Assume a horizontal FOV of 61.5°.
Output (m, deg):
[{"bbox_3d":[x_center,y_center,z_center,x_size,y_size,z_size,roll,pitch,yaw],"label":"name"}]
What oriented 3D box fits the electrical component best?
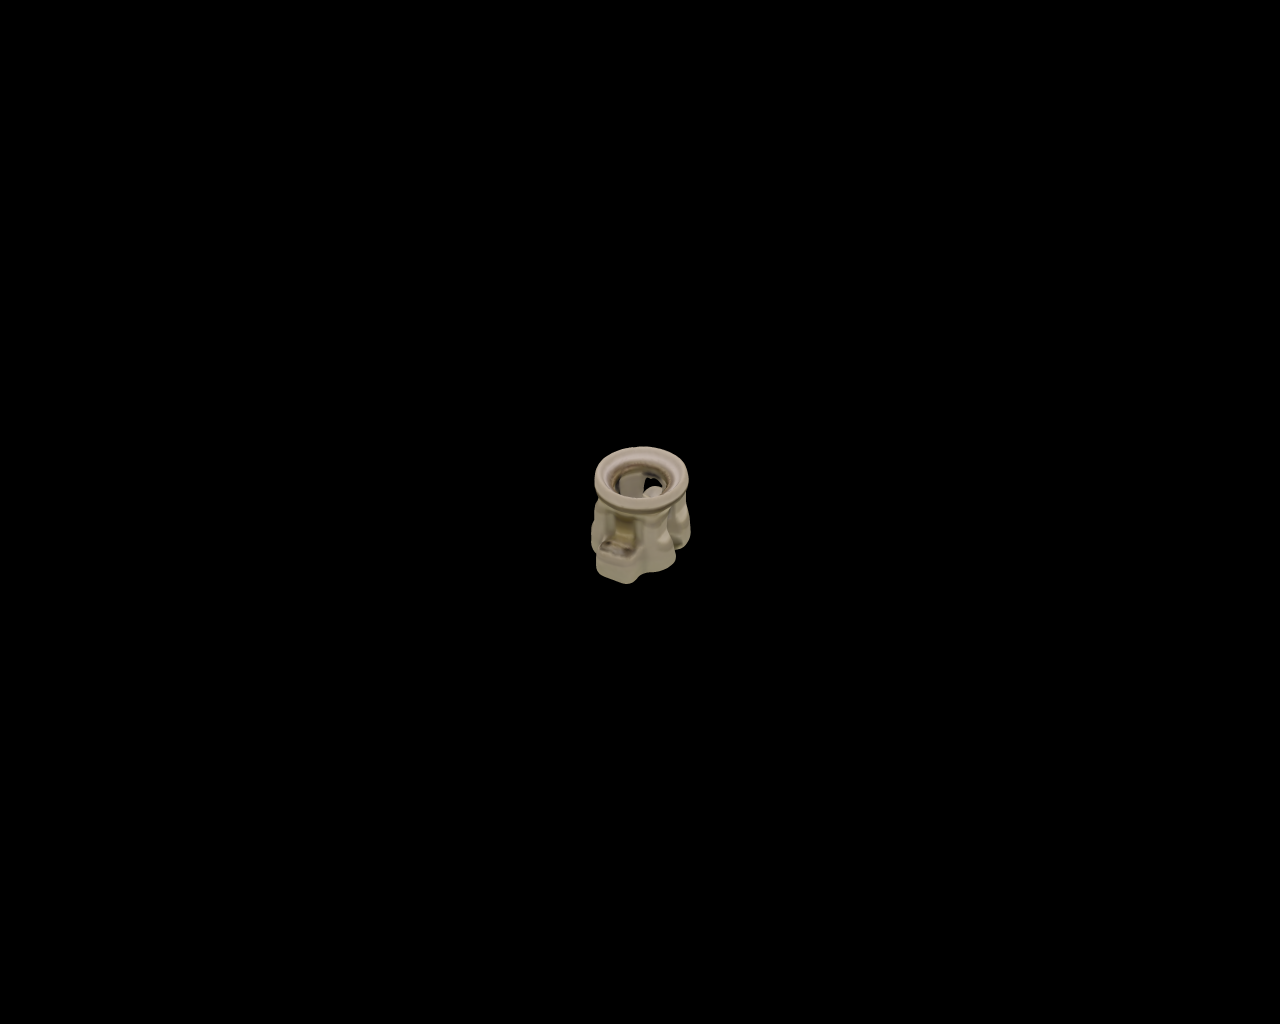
[{"bbox_3d":[0.001,-0.003,0.650,0.058,0.056,0.078,17,42,21],"label":"electrical component"}]
